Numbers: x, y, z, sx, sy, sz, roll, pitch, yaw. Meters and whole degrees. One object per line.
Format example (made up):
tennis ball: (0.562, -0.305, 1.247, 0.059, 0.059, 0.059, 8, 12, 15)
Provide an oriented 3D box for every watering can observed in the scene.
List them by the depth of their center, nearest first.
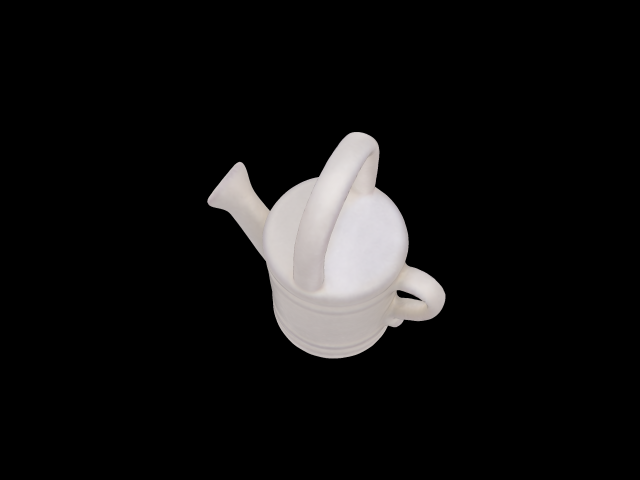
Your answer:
watering can: (0.003, 0.003, 0.399, 0.172, 0.194, 0.101, 6, 60, 4)
